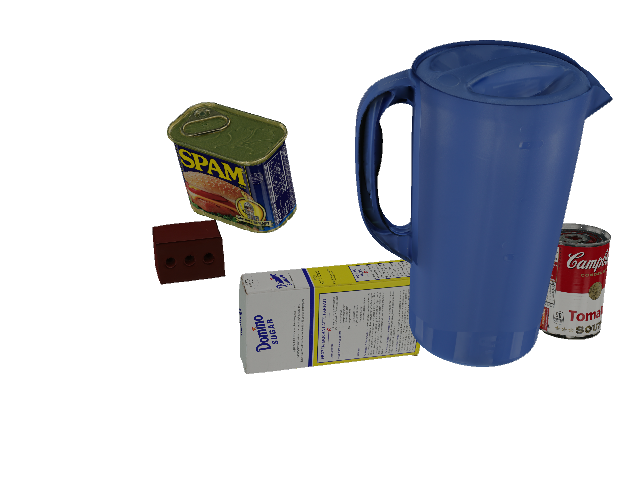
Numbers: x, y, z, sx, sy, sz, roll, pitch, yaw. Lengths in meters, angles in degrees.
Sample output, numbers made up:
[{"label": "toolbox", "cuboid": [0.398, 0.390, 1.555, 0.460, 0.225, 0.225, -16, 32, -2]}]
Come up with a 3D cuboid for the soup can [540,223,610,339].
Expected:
[{"label": "soup can", "cuboid": [0.253, 0.041, 1.077, 0.068, 0.102, 0.068, 1, 18, -1]}]

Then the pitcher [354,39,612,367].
[{"label": "pitcher", "cuboid": [0.119, -0.026, 0.836, 0.149, 0.243, 0.144, 25, 37, 34]}]

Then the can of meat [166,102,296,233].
[{"label": "can of meat", "cuboid": [-0.072, -0.060, 0.902, 0.102, 0.084, 0.057, 19, 50, 28]}]

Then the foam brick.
[{"label": "foam brick", "cuboid": [-0.154, 0.013, 1.240, 0.078, 0.053, 0.051, -7, 27, -10]}]

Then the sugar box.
[{"label": "sugar box", "cuboid": [0.010, 0.072, 1.027, 0.176, 0.093, 0.048, -3, 28, -10]}]
